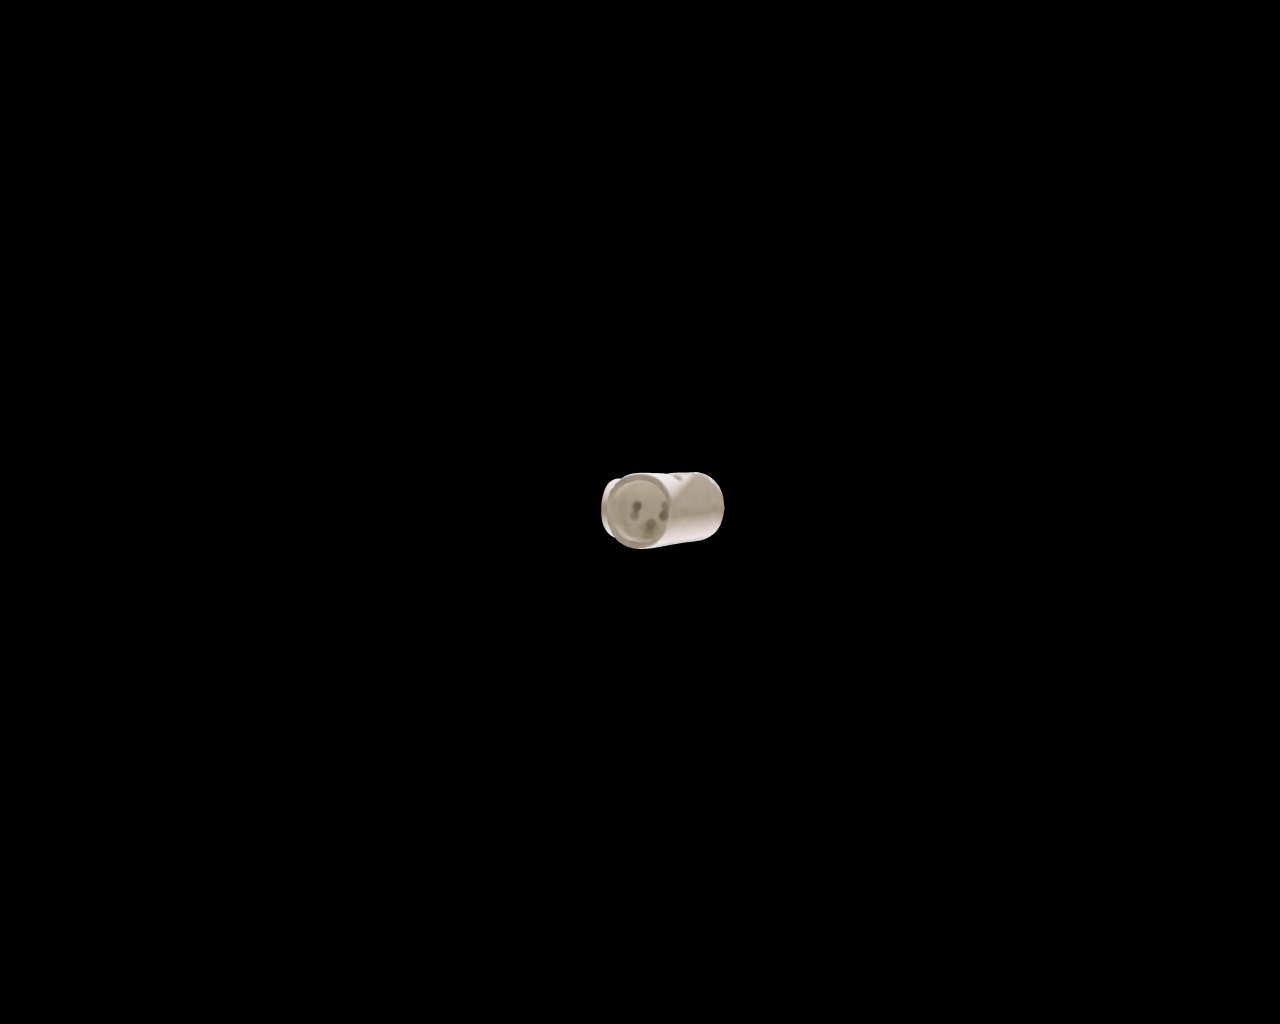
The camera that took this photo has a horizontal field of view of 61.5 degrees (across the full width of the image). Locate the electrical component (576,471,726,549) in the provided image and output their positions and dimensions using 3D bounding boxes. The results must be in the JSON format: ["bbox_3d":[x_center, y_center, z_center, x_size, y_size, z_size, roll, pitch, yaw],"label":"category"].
[{"bbox_3d":[0.001,-0.003,0.650,0.079,0.044,0.077,1,3,28],"label":"electrical component"}]
